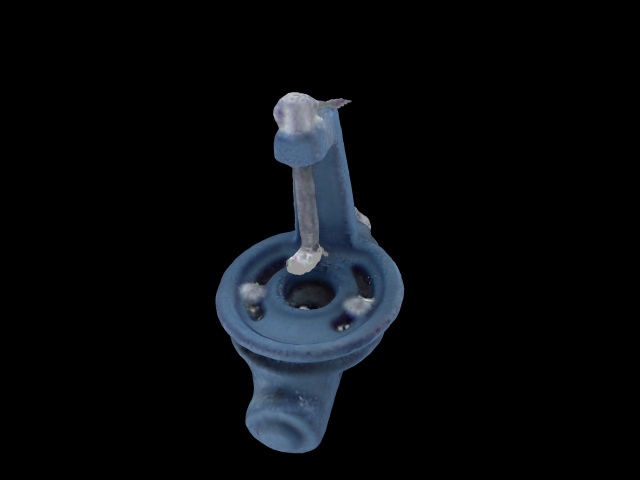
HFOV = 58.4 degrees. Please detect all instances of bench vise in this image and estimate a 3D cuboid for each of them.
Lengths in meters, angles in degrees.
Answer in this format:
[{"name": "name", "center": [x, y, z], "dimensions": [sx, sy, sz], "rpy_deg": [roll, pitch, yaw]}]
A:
[{"name": "bench vise", "center": [-0.008, 0.002, 0.400], "dimensions": [0.121, 0.220, 0.207], "rpy_deg": [-1, 22, -2]}]
